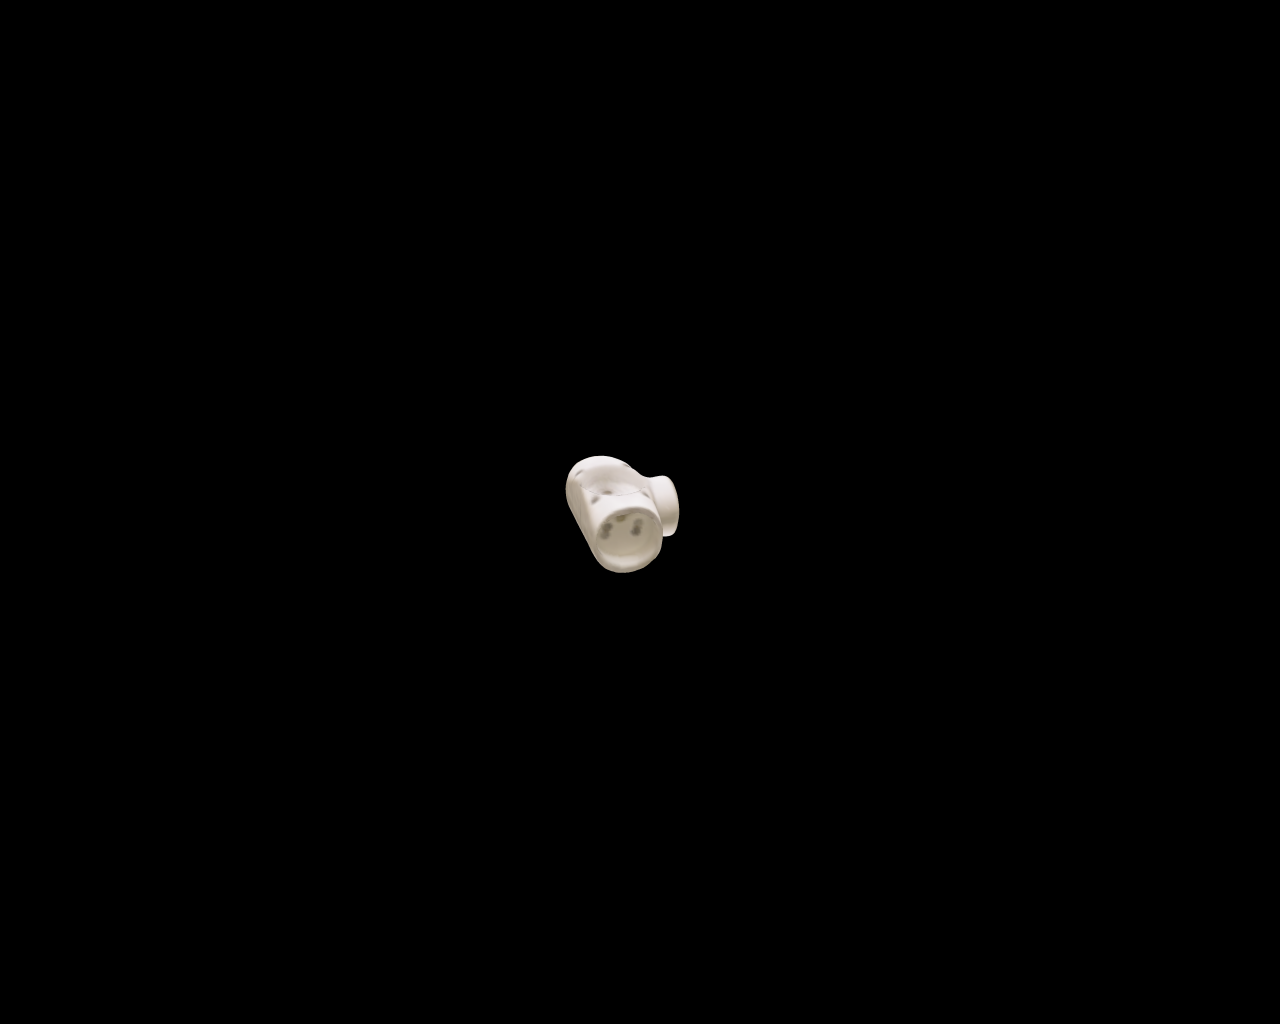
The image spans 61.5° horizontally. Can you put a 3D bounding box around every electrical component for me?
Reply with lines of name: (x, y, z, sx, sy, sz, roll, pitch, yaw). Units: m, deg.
electrical component: (0.001, -0.003, 0.650, 0.079, 0.044, 0.077, -7, 27, -14)
